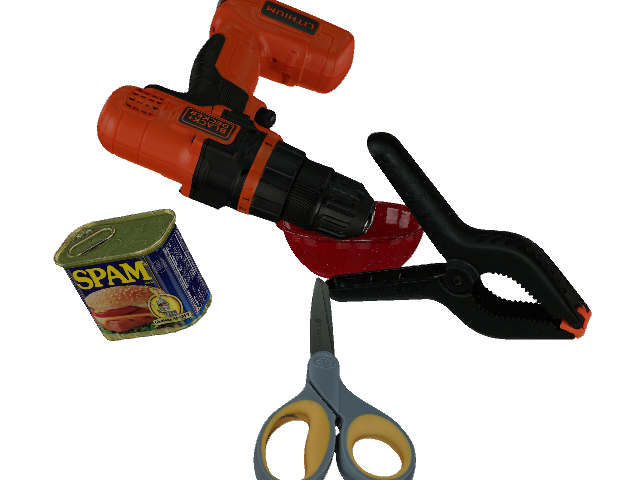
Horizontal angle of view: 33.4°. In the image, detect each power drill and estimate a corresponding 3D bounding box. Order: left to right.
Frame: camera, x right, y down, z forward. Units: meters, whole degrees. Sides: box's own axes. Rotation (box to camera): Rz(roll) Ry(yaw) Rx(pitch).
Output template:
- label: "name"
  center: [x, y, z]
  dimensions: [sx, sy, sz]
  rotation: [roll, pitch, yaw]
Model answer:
- label: "power drill"
  center: [-0.034, -0.089, 0.723]
  dimensions: [0.184, 0.057, 0.187]
  rotation: [23, 41, 0]

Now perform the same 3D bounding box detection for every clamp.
- label: "clamp"
  center: [0.106, 0.012, 0.810]
  dimensions: [0.210, 0.165, 0.036]
  rotation: [20, 40, 15]

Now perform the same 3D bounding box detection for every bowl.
- label: "bowl"
  center: [0.034, 0.003, 1.103]
  dimensions: [0.162, 0.055, 0.162]
  rotation: [-1, 15, 0]

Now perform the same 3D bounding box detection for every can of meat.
- label: "can of meat"
  center: [-0.147, 0.030, 0.851]
  dimensions: [0.102, 0.084, 0.057]
  rotation: [-9, 33, 24]

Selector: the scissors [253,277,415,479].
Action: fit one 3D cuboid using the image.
- label: "scissors"
  center: [0.019, 0.085, 0.629]
  dimensions: [0.096, 0.016, 0.201]
  rotation: [13, 32, 9]
